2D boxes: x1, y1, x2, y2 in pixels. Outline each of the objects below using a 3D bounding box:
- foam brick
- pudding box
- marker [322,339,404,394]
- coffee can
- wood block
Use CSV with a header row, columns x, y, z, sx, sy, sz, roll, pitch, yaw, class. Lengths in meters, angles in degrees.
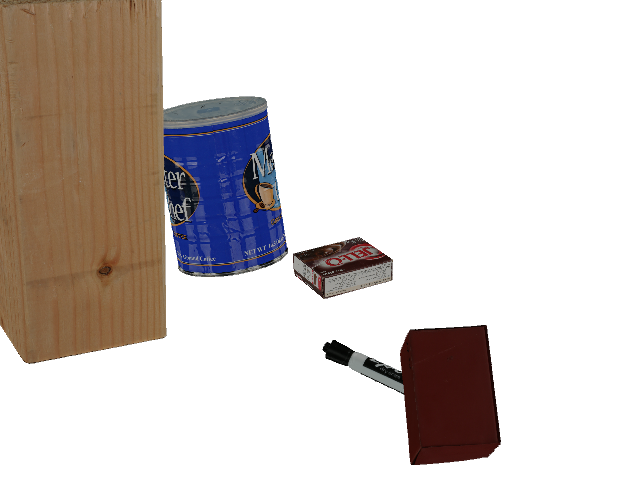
x,y,z,sx,sy,sz,roll,pitch,yaw,class
0.082,0.099,0.680,0.051,0.078,0.053,-2,-22,-3,foam brick
0.031,0.037,1.478,0.113,0.039,0.090,-16,27,-24,pudding box
0.057,0.121,0.968,0.121,0.020,0.020,24,7,17,marker
-0.089,-0.050,0.954,0.103,0.140,0.103,-7,16,2,coffee can
-0.148,-0.045,0.628,0.090,0.206,0.090,-9,25,-27,wood block
